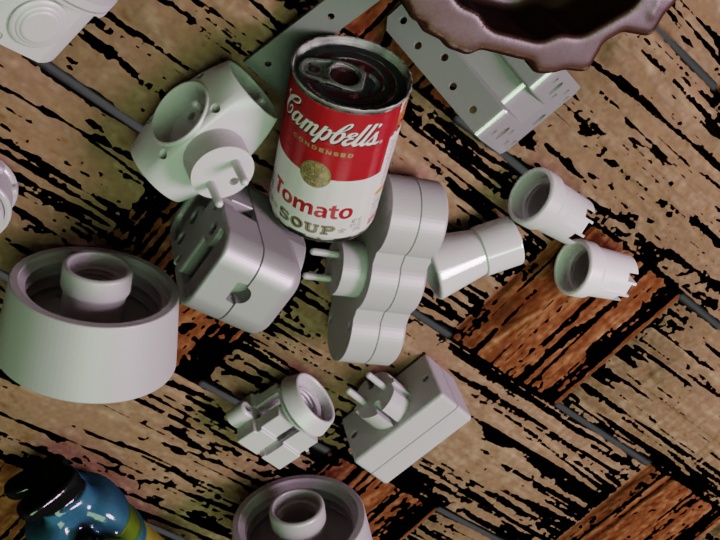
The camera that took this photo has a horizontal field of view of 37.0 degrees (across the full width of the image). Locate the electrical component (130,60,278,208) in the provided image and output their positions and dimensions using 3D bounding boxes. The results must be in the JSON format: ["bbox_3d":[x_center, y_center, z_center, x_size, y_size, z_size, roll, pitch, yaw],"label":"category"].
[{"bbox_3d":[-0.084,-0.068,0.610,0.077,0.079,0.044,-39,139,13],"label":"electrical component"}]

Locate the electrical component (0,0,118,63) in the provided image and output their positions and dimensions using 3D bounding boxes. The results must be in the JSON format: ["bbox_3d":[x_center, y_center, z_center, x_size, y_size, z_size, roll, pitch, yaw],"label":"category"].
[{"bbox_3d":[-0.165,-0.147,0.533,0.051,0.080,0.080,-40,125,20],"label":"electrical component"}]

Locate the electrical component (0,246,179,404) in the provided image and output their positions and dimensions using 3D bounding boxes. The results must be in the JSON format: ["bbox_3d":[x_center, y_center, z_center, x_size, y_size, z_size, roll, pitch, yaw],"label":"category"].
[{"bbox_3d":[-0.159,0.024,0.640,0.108,0.108,0.060,5,117,-18],"label":"electrical component"}]

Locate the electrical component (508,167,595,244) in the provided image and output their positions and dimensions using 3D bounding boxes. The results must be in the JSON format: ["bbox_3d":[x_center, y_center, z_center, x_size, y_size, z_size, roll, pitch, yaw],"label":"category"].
[{"bbox_3d":[0.128,-0.041,0.713,0.046,0.040,0.040,25,115,-34],"label":"electrical component"}]

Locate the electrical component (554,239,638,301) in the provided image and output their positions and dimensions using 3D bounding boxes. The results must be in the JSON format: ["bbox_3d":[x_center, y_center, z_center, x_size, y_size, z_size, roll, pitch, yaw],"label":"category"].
[{"bbox_3d":[0.166,0.001,0.753,0.046,0.040,0.040,11,121,-29],"label":"electrical component"}]

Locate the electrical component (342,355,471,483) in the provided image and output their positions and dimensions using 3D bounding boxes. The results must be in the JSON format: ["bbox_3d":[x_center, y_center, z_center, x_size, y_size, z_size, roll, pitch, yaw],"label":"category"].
[{"bbox_3d":[0.021,0.099,0.776,0.083,0.047,0.076,-40,125,13],"label":"electrical component"}]

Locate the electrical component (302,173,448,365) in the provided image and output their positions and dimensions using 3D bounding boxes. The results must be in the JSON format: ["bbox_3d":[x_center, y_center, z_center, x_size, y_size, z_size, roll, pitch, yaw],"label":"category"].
[{"bbox_3d":[0.000,0.000,0.698,0.074,0.052,0.138,7,122,-20],"label":"electrical component"}]

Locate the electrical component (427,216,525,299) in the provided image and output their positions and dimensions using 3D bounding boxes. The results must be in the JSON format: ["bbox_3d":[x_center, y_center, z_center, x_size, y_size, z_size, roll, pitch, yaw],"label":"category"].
[{"bbox_3d":[0.076,-0.011,0.719,0.065,0.044,0.044,-19,127,-8],"label":"electrical component"}]

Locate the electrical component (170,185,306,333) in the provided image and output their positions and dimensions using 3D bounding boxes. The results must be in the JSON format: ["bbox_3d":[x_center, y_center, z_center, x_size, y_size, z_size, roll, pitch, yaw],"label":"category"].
[{"bbox_3d":[-0.072,-0.010,0.643,0.059,0.095,0.053,26,114,-29],"label":"electrical component"}]

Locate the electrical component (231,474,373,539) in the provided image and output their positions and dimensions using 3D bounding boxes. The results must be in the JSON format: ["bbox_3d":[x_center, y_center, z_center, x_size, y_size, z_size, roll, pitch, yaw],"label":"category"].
[{"bbox_3d":[-0.044,0.197,0.793,0.108,0.108,0.060,-10,120,-8],"label":"electrical component"}]

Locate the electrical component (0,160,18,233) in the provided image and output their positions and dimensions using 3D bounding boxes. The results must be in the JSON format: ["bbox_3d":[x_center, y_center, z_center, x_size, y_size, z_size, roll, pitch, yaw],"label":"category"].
[{"bbox_3d":[-0.219,-0.034,0.607,0.048,0.062,0.048,-7,126,-10],"label":"electrical component"}]

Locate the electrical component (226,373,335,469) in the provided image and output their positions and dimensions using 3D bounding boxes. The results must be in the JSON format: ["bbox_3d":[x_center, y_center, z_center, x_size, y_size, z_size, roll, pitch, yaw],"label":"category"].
[{"bbox_3d":[-0.052,0.104,0.762,0.055,0.048,0.066,-35,126,20],"label":"electrical component"}]
